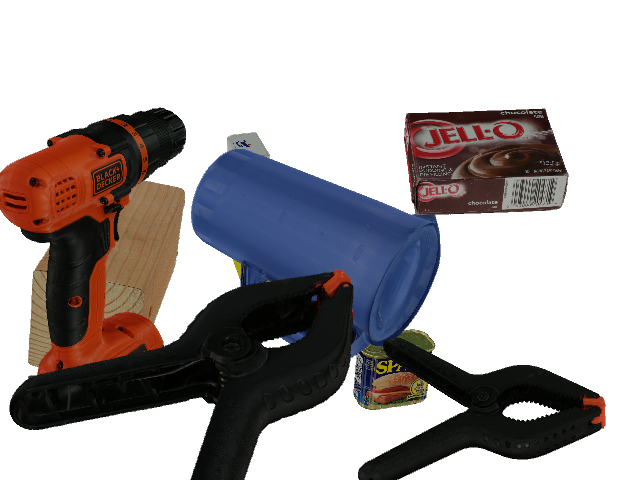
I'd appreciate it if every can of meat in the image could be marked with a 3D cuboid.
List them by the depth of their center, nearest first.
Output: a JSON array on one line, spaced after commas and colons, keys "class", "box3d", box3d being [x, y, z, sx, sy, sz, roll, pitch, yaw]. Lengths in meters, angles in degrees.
[{"class": "can of meat", "box3d": [0.095, 0.170, 1.401, 0.102, 0.084, 0.057, -4, 25, -19]}]

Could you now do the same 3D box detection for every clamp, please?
[{"class": "clamp", "box3d": [-0.037, 0.068, 0.479, 0.171, 0.039, 0.120, -27, 50, -31]}, {"class": "clamp", "box3d": [0.136, 0.154, 0.921, 0.210, 0.036, 0.164, 3, 43, 20]}]

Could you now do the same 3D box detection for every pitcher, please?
[{"class": "pitcher", "box3d": [-0.015, 0.006, 1.074, 0.243, 0.145, 0.149, 26, 27, 26]}]

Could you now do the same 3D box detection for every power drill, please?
[{"class": "power drill", "box3d": [-0.153, 0.007, 0.766, 0.057, 0.188, 0.184, 10, 24, 26]}]

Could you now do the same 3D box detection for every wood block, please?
[{"class": "wood block", "box3d": [-0.183, 0.025, 0.943, 0.090, 0.091, 0.206, 10, 25, -2]}]

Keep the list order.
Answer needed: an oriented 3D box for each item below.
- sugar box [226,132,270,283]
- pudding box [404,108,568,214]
[{"class": "sugar box", "box3d": [-0.088, -0.037, 1.328, 0.048, 0.176, 0.093, -9, 24, -11]}, {"class": "pudding box", "box3d": [0.123, -0.061, 0.812, 0.113, 0.039, 0.090, -1, 40, -2]}]
